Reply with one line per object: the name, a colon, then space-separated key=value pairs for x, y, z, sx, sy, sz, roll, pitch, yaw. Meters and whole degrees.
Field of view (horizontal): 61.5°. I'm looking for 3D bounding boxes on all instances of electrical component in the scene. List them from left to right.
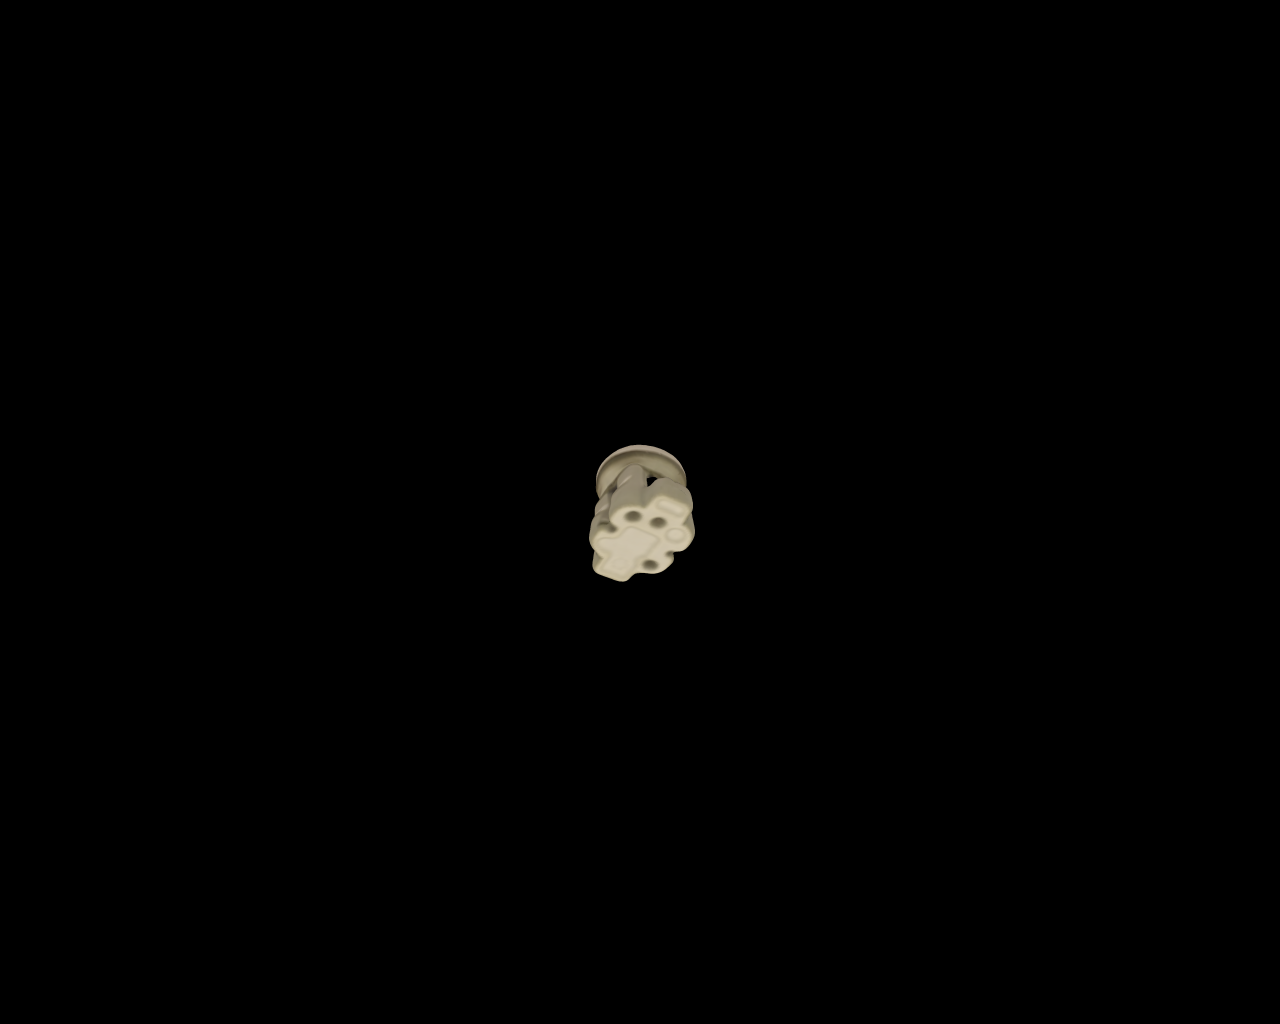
electrical component: x=0.001 y=-0.003 z=0.650 sx=0.058 sy=0.057 sz=0.078 roll=24 pitch=-50 yaw=-22
